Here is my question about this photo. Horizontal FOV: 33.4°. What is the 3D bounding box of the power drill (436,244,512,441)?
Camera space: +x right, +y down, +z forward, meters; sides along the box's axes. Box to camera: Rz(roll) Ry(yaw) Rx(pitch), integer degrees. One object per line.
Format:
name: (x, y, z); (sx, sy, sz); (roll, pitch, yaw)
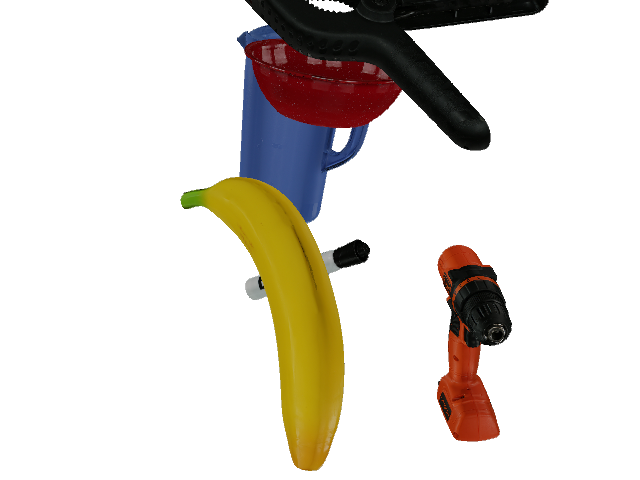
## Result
power drill: (0.165, 0.118, 1.146); (0.057, 0.188, 0.184); (-2, 23, -4)

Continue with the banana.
banana: (-0.022, 0.032, 0.618); (0.037, 0.198, 0.070); (3, -39, -41)

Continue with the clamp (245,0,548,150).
clamp: (0.041, -0.140, 0.715); (0.210, 0.164, 0.036); (15, -39, 6)

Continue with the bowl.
bowl: (0.006, -0.145, 1.001); (0.162, 0.055, 0.162); (7, 22, -3)

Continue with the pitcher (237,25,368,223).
pitcher: (-0.030, -0.143, 1.348); (0.144, 0.243, 0.149); (-3, 26, -23)

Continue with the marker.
marker: (-0.011, 0.024, 0.859); (0.121, 0.020, 0.020); (-20, -12, 35)
